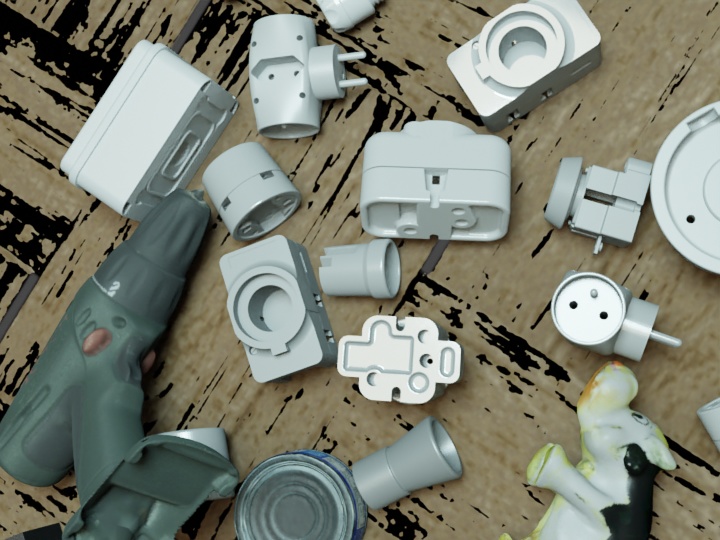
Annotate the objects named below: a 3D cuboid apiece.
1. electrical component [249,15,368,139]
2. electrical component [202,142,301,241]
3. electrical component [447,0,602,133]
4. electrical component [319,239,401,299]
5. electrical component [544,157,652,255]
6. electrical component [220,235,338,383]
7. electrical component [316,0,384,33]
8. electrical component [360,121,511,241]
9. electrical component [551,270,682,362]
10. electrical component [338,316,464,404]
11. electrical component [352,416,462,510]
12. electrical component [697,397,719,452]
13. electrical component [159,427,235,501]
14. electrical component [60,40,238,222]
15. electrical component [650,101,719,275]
[{"bbox_3d":[-0.034,-0.135,0.746,0.079,0.043,0.077,-5,83,13],"label":"electrical component"},{"bbox_3d":[-0.076,-0.055,0.742,0.055,0.055,0.047,-37,73,7],"label":"electrical component"},{"bbox_3d":[0.108,-0.139,0.705,0.089,0.056,0.050,-33,77,8],"label":"electrical component"},{"bbox_3d":[0.000,0.000,0.725,0.046,0.040,0.040,-3,83,19],"label":"electrical component"},{"bbox_3d":[0.151,-0.044,0.690,0.055,0.048,0.066,17,88,7],"label":"electrical component"},{"bbox_3d":[-0.055,0.027,0.726,0.050,0.056,0.089,-20,79,11],"label":"electrical component"},{"bbox_3d":[0.002,-0.193,0.749,0.061,0.035,0.035,-30,78,6],"label":"electrical component"},{"bbox_3d":[0.050,-0.058,0.702,0.095,0.053,0.059,2,65,5],"label":"electrical component"},{"bbox_3d":[0.159,0.033,0.663,0.079,0.077,0.043,20,88,14],"label":"electrical component"},{"bbox_3d":[0.030,0.059,0.701,0.078,0.057,0.058,2,84,14],"label":"electrical component"},{"bbox_3d":[0.028,0.129,0.703,0.065,0.044,0.044,-29,78,14],"label":"electrical component"},{"bbox_3d":[0.240,0.096,0.649,0.055,0.055,0.047,-26,82,9],"label":"electrical component"},{"bbox_3d":[-0.115,0.133,0.730,0.055,0.055,0.047,-10,78,12],"label":"electrical component"},{"bbox_3d":[-0.146,-0.094,0.751,0.057,0.078,0.113,34,92,12],"label":"electrical component"},{"bbox_3d":[0.234,-0.046,0.662,0.108,0.060,0.108,-2,83,13],"label":"electrical component"}]
